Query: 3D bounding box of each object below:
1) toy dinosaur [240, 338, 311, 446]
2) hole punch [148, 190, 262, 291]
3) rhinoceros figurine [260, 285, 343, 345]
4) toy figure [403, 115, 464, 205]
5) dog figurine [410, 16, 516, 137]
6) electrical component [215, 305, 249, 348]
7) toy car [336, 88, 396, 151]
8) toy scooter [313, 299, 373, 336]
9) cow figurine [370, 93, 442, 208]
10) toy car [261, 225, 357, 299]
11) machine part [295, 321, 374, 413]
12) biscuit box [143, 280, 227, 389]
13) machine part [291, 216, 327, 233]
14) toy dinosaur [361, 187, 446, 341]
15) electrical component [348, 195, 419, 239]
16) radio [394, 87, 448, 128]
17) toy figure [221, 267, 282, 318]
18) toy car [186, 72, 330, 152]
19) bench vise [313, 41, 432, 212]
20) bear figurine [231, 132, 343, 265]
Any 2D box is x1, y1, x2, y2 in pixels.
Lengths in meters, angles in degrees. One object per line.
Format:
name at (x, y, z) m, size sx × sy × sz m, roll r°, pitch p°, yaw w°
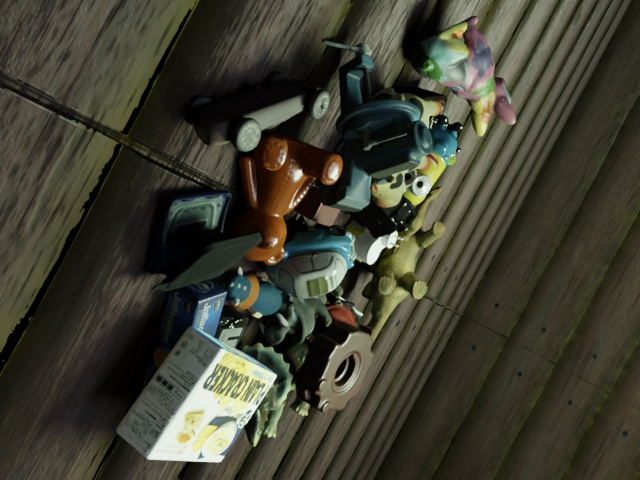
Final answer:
toy dinosaur at (-0.069, 0.258, 1.059) m, size 0.405 × 0.131 × 0.192 m, roll -26°, pitch 138°, yaw -60°
hole punch at (-0.156, 0.000, 0.686) m, size 0.116 × 0.092 × 0.142 m, roll -40°, pitch 170°, yaw 31°
rhinoceros figurine at (-0.035, 0.120, 0.983) m, size 0.073 × 0.112 × 0.190 m, roll -30°, pitch -163°, yaw 44°
toy figure at (0.205, -0.147, 1.022) m, size 0.180 × 0.082 × 0.089 m, roll -57°, pitch 151°, yaw -13°
dog figurine at (0.280, -0.296, 1.014) m, size 0.191 × 0.108 × 0.219 m, roll -39°, pitch 103°, yaw -40°
electrical component at (-0.153, 0.146, 0.861) m, size 0.074 × 0.048 × 0.119 m, roll -63°, pitch 153°, yaw 5°
toy car at (0.086, -0.182, 0.964) m, size 0.201 × 0.056 × 0.073 m, roll -58°, pitch 147°, yaw -10°
toy scooter at (0.053, 0.191, 1.115) m, size 0.135 × 0.075 × 0.183 m, roll -33°, pitch 123°, yaw -30°
cow figurine at (0.129, -0.150, 0.909) m, size 0.127 × 0.086 × 0.194 m, roll 1°, pitch 105°, yaw -43°
toy car at (-0.016, 0.044, 0.873) m, size 0.109 × 0.162 × 0.103 m, roll 85°, pitch -3°, yaw -46°
machine part at (0.034, 0.239, 1.013) m, size 0.179 × 0.056 × 0.179 m, roll -26°, pitch 126°, yaw -42°
biscuit box at (-0.195, 0.150, 0.770) m, size 0.063 × 0.059 × 0.202 m, roll -14°, pitch 128°, yaw -57°
machine part at (-0.002, -0.003, 0.970) m, size 0.039 × 0.084 × 0.138 m, roll -37°, pitch 151°, yaw 21°
toy dinosaur at (0.168, 0.086, 1.232) m, size 0.471 × 0.105 × 0.198 m, roll -63°, pitch -172°, yaw -4°
electrical component at (0.105, -0.063, 1.025) m, size 0.058 × 0.115 × 0.134 m, roll -47°, pitch -167°, yaw -23°
radio at (0.176, -0.192, 1.093) m, size 0.131 × 0.073 × 0.229 m, roll -24°, pitch 136°, yaw -49°
toy figure at (-0.114, 0.087, 0.860) m, size 0.058 × 0.064 × 0.154 m, roll -28°, pitch 154°, yaw 15°
toy car at (-0.070, -0.158, 0.662) m, size 0.202 × 0.089 × 0.053 m, roll -35°, pitch 142°, yaw -45°
bench vise at (0.057, -0.169, 0.795) m, size 0.129 × 0.224 × 0.240 m, roll 5°, pitch 74°, yaw -38°
bear figurine at (-0.066, -0.046, 0.745) m, size 0.120 × 0.132 × 0.195 m, roll 15°, pitch 100°, yaw -26°
